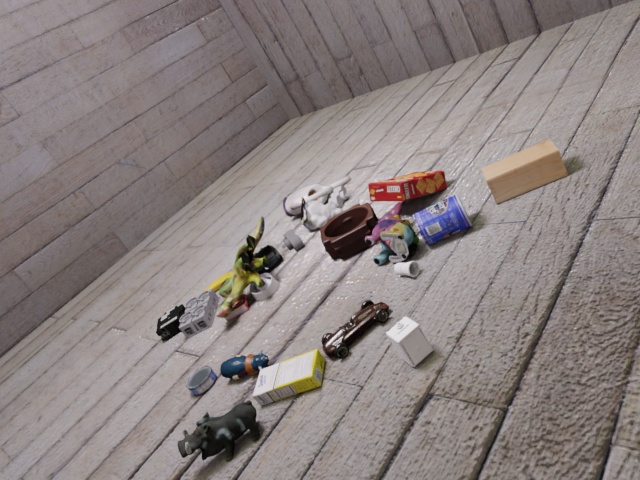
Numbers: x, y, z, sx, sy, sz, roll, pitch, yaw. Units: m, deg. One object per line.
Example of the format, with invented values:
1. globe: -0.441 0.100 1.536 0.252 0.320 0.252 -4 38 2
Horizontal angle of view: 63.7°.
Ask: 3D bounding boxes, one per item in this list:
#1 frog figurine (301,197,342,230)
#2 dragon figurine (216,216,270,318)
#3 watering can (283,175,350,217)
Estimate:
1. frog figurine: 0.006 -0.103 2.042 0.159 0.120 0.140 2 30 -11
2. dragon figurine: -0.290 0.108 1.823 0.121 0.420 0.239 38 -57 -23
3. watering can: -0.024 -0.193 2.245 0.222 0.103 0.353 -18 10 41
